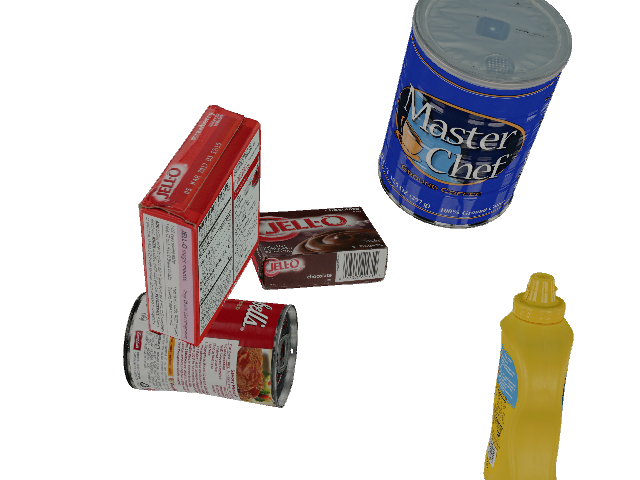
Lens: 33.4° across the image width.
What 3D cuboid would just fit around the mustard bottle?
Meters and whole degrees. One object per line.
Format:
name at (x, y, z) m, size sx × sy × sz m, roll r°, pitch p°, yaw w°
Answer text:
mustard bottle at (0.171, 0.119, 0.871) m, size 0.058 × 0.192 × 0.096 m, roll 3°, pitch 18°, yaw 1°

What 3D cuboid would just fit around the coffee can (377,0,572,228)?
coffee can at (0.101, -0.091, 0.728) m, size 0.102 × 0.103 × 0.140 m, roll 0°, pitch -39°, yaw -9°

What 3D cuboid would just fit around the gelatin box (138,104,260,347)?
gelatin box at (-0.055, -0.006, 0.499) m, size 0.030 × 0.089 × 0.073 m, roll 17°, pitch 49°, yaw 12°

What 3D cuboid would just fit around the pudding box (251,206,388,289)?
pudding box at (-0.006, 0.005, 0.951) m, size 0.113 × 0.039 × 0.090 m, roll -2°, pitch 27°, yaw -14°

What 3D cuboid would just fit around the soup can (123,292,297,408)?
soup can at (-0.071, 0.071, 0.707) m, size 0.102 × 0.068 × 0.068 m, roll 5°, pitch 1°, yaw 10°
